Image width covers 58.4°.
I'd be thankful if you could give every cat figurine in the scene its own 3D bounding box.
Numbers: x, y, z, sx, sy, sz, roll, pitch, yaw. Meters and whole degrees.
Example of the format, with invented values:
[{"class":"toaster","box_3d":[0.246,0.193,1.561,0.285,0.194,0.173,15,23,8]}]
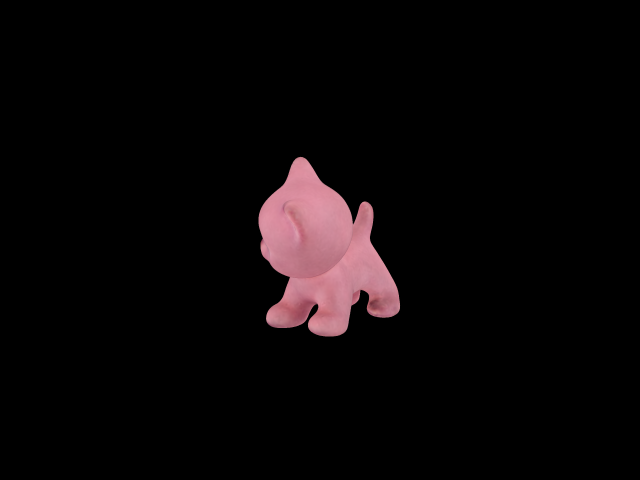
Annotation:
[{"class":"cat figurine","box_3d":[0.004,0.001,0.400,0.067,0.118,0.128,5,9,36]}]
